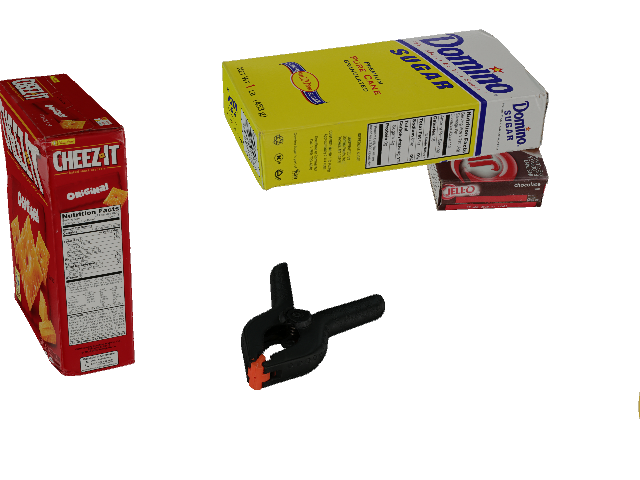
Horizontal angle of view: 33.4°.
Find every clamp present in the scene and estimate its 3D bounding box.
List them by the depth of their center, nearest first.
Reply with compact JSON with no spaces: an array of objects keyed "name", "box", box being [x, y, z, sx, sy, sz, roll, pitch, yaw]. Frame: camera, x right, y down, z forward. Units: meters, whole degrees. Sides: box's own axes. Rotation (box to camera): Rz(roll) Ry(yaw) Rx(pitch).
[{"name":"clamp","box":[-0.029,0.076,1.001,0.120,0.039,0.171,18,32,29]}]

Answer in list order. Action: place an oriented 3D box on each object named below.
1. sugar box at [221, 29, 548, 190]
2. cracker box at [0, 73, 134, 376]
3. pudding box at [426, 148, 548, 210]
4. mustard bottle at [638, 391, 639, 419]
[{"name":"sugar box","box":[0.037,-0.083,0.643,0.176,0.048,0.093,-12,39,-13]},{"name":"cracker box","box":[-0.220,-0.016,0.909,0.072,0.214,0.164,-11,28,-26]},{"name":"pudding box","box":[0.135,-0.075,0.907,0.090,0.039,0.113,-2,43,-5]},{"name":"mustard bottle","box":[0.225,0.101,0.570,0.096,0.058,0.191,-4,36,-1]}]
